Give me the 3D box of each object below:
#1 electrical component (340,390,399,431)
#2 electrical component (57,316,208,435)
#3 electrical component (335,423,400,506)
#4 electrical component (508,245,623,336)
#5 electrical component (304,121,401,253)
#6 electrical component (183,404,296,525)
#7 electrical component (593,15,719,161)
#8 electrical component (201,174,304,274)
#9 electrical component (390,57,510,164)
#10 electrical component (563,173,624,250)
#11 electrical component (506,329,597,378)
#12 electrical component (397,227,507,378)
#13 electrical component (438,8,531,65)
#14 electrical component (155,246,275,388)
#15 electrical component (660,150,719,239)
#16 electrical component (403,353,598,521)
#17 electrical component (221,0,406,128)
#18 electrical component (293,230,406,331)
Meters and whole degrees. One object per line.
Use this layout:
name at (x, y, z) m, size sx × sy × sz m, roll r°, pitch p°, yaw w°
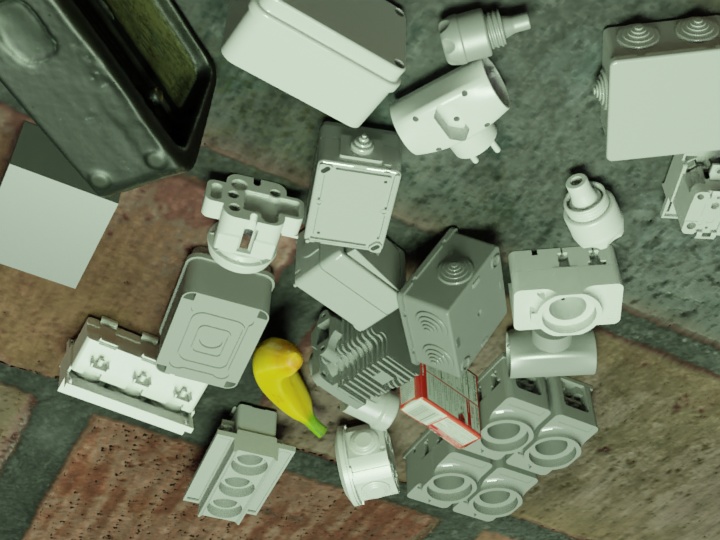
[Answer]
electrical component at (0.009, 0.128, 1.033) m, size 0.046 × 0.040 × 0.040 m, roll 25°, pitch 130°, yaw -17°
electrical component at (-0.204, 0.094, 0.978) m, size 0.121 × 0.078 × 0.063 m, roll 24°, pitch 108°, yaw -23°
electrical component at (0.007, 0.190, 1.067) m, size 0.051 × 0.080 × 0.080 m, roll -13°, pitch 134°, yaw 5°
electrical component at (0.173, 0.018, 0.912) m, size 0.089 × 0.055 × 0.050 m, roll -4°, pitch 135°, yaw 4°
electrical component at (-0.005, -0.070, 0.818) m, size 0.062 × 0.061 × 0.096 m, roll 8°, pitch 133°, yaw -6°
electrical component at (-0.122, 0.194, 1.080) m, size 0.079 × 0.063 × 0.121 m, roll 16°, pitch 133°, yaw -16°
electrical component at (0.218, -0.130, 0.768) m, size 0.100 × 0.048 × 0.099 m, roll -6°, pitch 135°, yaw 5°
electrical component at (-0.089, -0.035, 0.856) m, size 0.078 × 0.058 × 0.057 m, roll 12°, pitch 131°, yaw -12°
electrical component at (0.075, -0.109, 0.792) m, size 0.077 × 0.043 × 0.079 m, roll -25°, pitch 130°, yaw 23°
electrical component at (0.182, -0.049, 0.853) m, size 0.043 × 0.043 × 0.062 m, roll -20°, pitch 131°, yaw 19°
electrical component at (0.172, 0.062, 0.965) m, size 0.077 × 0.043 × 0.079 m, roll -3°, pitch 134°, yaw 3°
electrical component at (0.080, 0.028, 0.891) m, size 0.048 × 0.099 × 0.099 m, roll 20°, pitch 144°, yaw 30°
electrical component at (0.087, -0.164, 0.743) m, size 0.061 × 0.035 × 0.035 m, roll -13°, pitch 134°, yaw 9°
electrical component at (-0.126, 0.042, 0.932) m, size 0.078 × 0.057 × 0.113 m, roll 16°, pitch 133°, yaw -14°
electrical component at (0.264, -0.062, 0.827) m, size 0.042 × 0.063 × 0.081 m, roll 3°, pitch 135°, yaw -2°
electrical component at (0.136, 0.174, 1.065) m, size 0.105 × 0.060 × 0.186 m, roll 21°, pitch 131°, yaw -20°
electrical component at (-0.028, -0.158, 0.718) m, size 0.113 × 0.078 × 0.057 m, roll 25°, pitch 133°, yaw -23°
electrical component at (0.000, 0.000, 0.888) m, size 0.061 × 0.061 × 0.096 m, roll -35°, pitch 126°, yaw 29°
